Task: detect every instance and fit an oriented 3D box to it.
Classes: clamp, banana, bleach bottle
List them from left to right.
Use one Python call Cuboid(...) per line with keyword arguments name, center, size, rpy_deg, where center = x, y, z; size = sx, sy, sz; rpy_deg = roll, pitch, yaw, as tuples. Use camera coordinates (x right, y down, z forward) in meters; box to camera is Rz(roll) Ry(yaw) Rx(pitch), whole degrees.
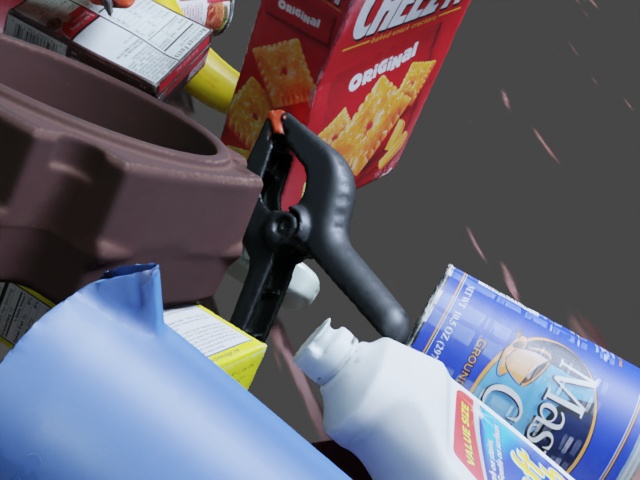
Cuboid(name="banana", center=(-0.100, -0.157, 0.798), size=(0.197, 0.070, 0.037), rpy_deg=(47, 25, -19))
Cuboid(name="clamp", center=(-0.004, 0.001, 0.619), size=(0.120, 0.039, 0.171), rpy_deg=(-7, 70, 22))
Cuboid(name="bleach bottle", center=(0.084, 0.138, 0.535), size=(0.251, 0.068, 0.102), rpy_deg=(43, 34, -2))

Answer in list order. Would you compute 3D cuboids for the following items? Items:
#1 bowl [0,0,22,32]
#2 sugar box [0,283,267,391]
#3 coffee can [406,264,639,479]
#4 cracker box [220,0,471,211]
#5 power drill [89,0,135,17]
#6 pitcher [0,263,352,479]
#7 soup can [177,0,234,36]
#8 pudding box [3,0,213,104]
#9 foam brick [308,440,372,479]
Cuboid(name="bowl", center=(-0.215, -0.135, 0.756), size=(0.162, 0.055, 0.162), rpy_deg=(14, 40, -12))
Cuboid(name="sugar box", center=(-0.126, 0.039, 0.579), size=(0.176, 0.048, 0.093), rpy_deg=(27, 16, 20))
Cuboid(name="coffee can", center=(0.113, 0.092, 0.624), size=(0.140, 0.103, 0.102), rpy_deg=(29, 39, 6))
Cuboid(name="cracker box", center=(0.022, -0.121, 0.732), size=(0.072, 0.214, 0.163), rpy_deg=(40, 41, 20))
Cuboid(name="power drill", center=(-0.205, -0.190, 0.691), size=(0.188, 0.057, 0.184), rpy_deg=(-5, 38, 6))
Cuboid(name="pitcher", center=(-0.047, 0.141, 0.444), size=(0.243, 0.149, 0.144), rpy_deg=(38, 54, -1))
Cuboid(name="soup can", center=(-0.129, -0.193, 0.855), size=(0.102, 0.069, 0.068), rpy_deg=(-15, 53, -37))
Cuboid(name="pudding box", center=(-0.141, -0.133, 0.716), size=(0.113, 0.039, 0.090), rpy_deg=(28, 40, 3))
Cuboid(name="foam brick", center=(-0.010, 0.140, 0.550), size=(0.078, 0.051, 0.053), rpy_deg=(-1, 46, -28))
